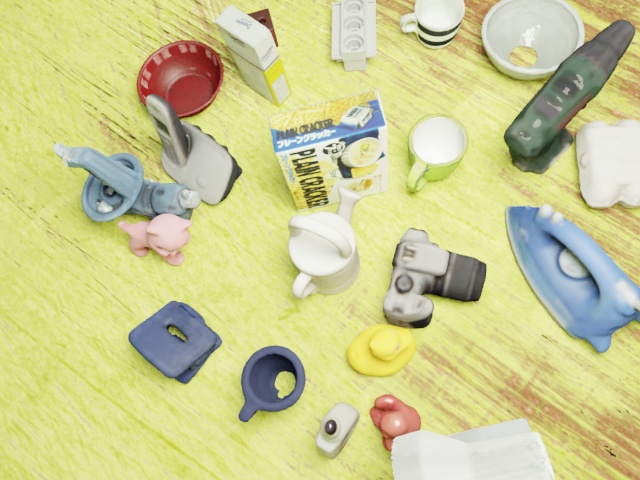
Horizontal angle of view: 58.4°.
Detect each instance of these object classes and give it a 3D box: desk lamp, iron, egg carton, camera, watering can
[{"bbox_3d":[0.193,0.284,0.712,0.203,0.214,0.118,-15,69,1],"label":"desk lamp"},{"bbox_3d":[0.363,0.026,0.822,0.119,0.141,0.258,-34,70,-6],"label":"iron"},{"bbox_3d":[0.460,-0.120,0.900,0.107,0.069,0.150,-1,71,6],"label":"egg carton"},{"bbox_3d":[0.173,0.061,0.853,0.136,0.101,0.143,13,73,11],"label":"camera"},{"bbox_3d":[0.006,0.002,0.844,0.100,0.194,0.173,4,71,8],"label":"watering can"}]

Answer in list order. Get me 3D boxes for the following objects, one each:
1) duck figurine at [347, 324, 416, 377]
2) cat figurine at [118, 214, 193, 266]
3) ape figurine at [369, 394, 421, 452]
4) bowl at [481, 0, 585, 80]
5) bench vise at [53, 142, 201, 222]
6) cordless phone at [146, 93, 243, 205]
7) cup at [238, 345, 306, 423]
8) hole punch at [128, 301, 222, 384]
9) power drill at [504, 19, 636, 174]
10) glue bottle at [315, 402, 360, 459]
[{"bbox_3d":[0.089,0.157,0.837,0.104,0.086,0.077,-16,70,1],"label":"duck figurine"},{"bbox_3d":[-0.261,-0.010,0.919,0.127,0.118,0.067,11,72,10],"label":"cat figurine"},{"bbox_3d":[0.103,0.255,0.798,0.076,0.092,0.078,6,71,9],"label":"ape figurine"},{"bbox_3d":[0.359,-0.337,0.986,0.167,0.075,0.167,-2,70,6],"label":"bowl"},{"bbox_3d":[-0.299,-0.097,0.900,0.207,0.220,0.121,-9,70,4],"label":"bench vise"},{"bbox_3d":[-0.211,-0.149,0.927,0.147,0.185,0.094,33,78,16],"label":"cordless phone"},{"bbox_3d":[-0.068,0.216,0.830,0.091,0.095,0.118,34,78,17],"label":"cup"},{"bbox_3d":[-0.220,0.150,0.873,0.108,0.091,0.101,36,78,17],"label":"hole punch"},{"bbox_3d":[0.361,-0.196,0.864,0.075,0.208,0.230,41,80,18],"label":"power drill"},{"bbox_3d":[0.020,0.253,0.765,0.037,0.173,0.078,25,75,15],"label":"glue bottle"}]
